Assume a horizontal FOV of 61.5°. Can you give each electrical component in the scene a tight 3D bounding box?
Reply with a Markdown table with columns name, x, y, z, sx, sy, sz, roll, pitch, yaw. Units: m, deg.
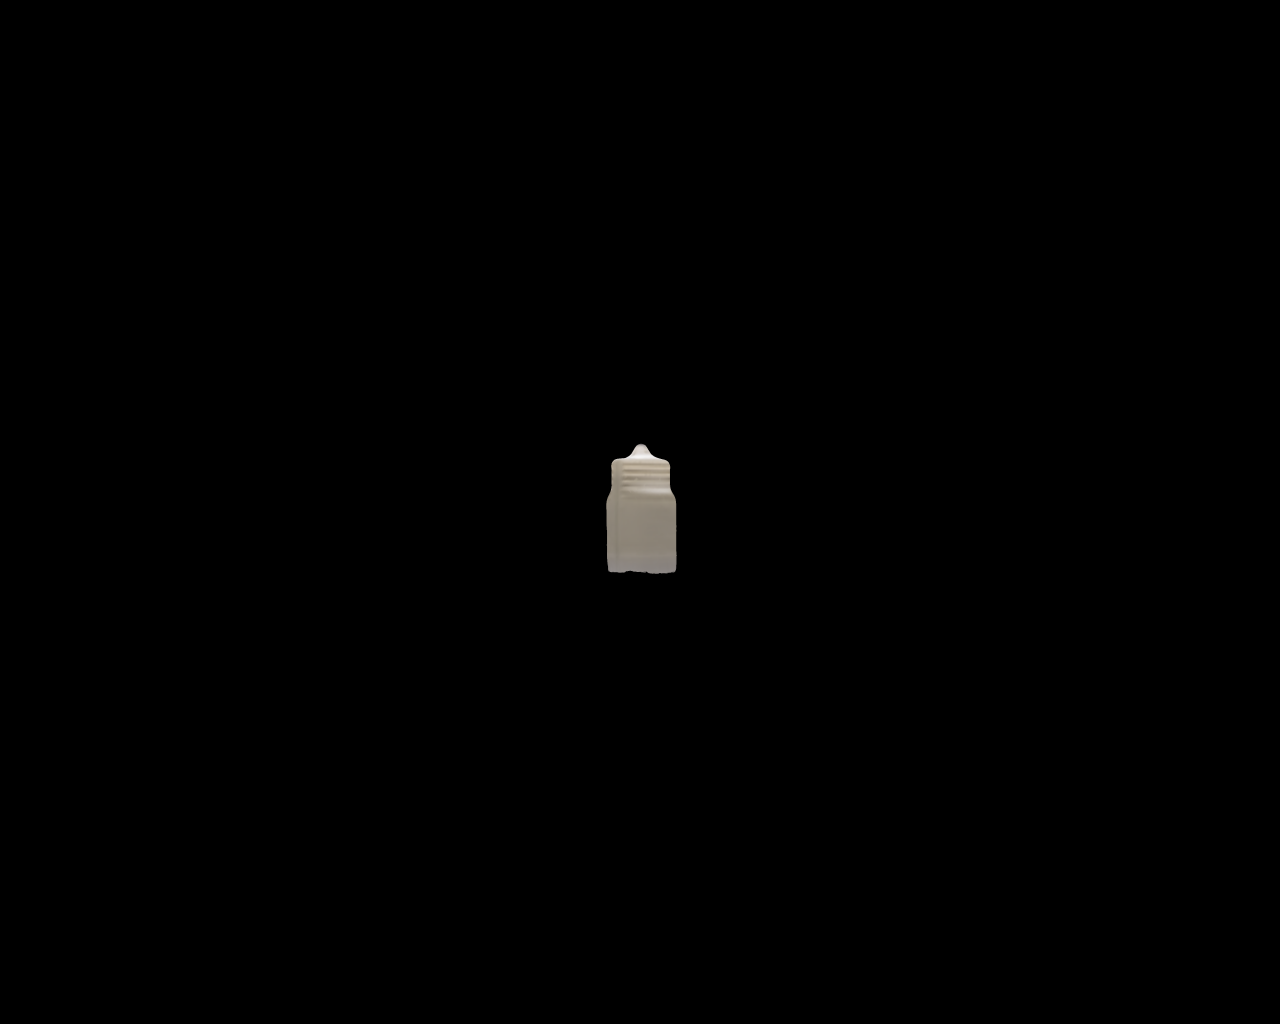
| name | x | y | z | sx | sy | sz | roll | pitch | yaw |
| --- | --- | --- | --- | --- | --- | --- | --- | --- | --- |
| electrical component | 0.001 | -0.003 | 0.650 | 0.043 | 0.081 | 0.043 | 0 | 0 | 0 |
